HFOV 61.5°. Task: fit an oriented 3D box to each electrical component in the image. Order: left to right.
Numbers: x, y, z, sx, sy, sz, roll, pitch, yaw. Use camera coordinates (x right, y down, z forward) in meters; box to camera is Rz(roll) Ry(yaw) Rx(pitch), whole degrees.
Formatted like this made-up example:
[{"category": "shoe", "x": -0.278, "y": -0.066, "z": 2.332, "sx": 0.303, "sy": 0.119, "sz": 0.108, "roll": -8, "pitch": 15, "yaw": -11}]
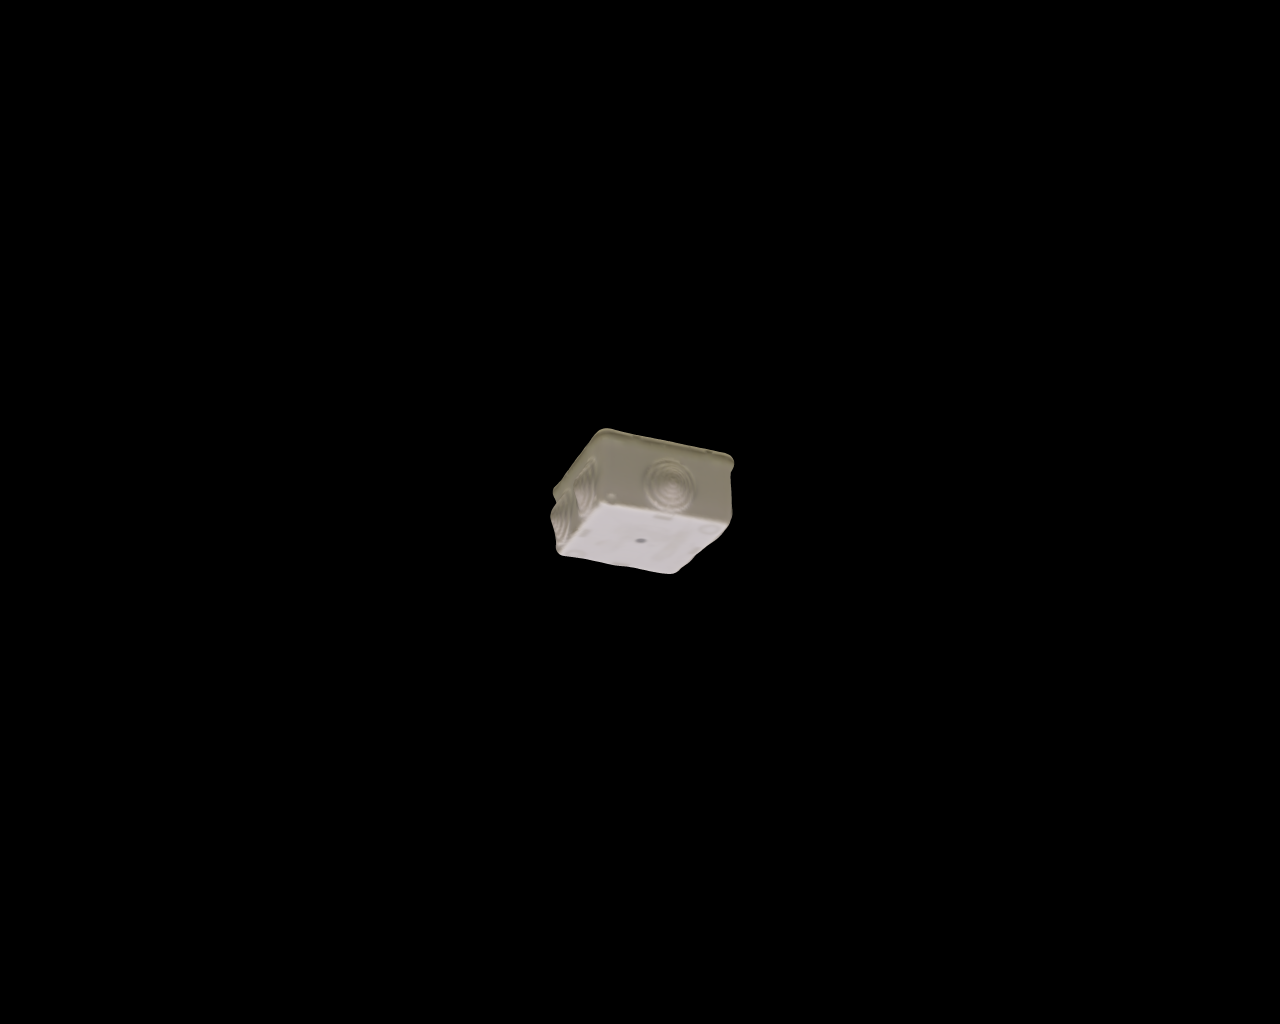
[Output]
[{"category": "electrical component", "x": 0.001, "y": -0.003, "z": 0.650, "sx": 0.100, "sy": 0.048, "sz": 0.099, "roll": 11, "pitch": -29, "yaw": -21}]
